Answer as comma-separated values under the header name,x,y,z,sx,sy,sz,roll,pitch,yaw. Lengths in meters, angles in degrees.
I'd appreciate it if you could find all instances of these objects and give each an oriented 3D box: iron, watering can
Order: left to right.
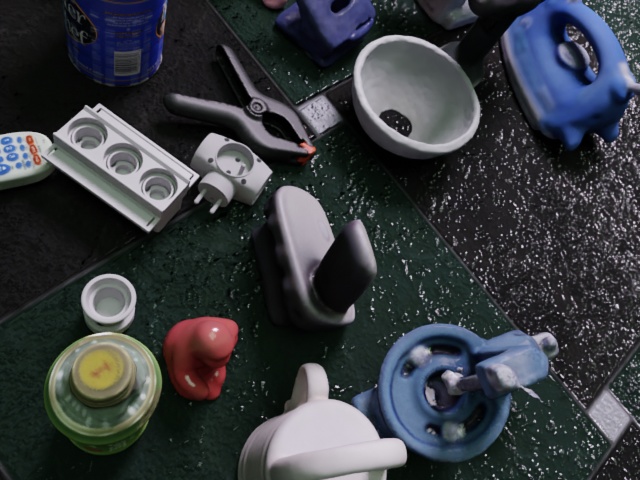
name,x,y,z,sx,sy,sz,roll,pitch,yaw
watering can,0.005,0.187,0.453,0.101,0.193,0.173,-21,76,-26
iron,0.348,-0.261,0.800,0.119,0.141,0.258,-14,73,-24

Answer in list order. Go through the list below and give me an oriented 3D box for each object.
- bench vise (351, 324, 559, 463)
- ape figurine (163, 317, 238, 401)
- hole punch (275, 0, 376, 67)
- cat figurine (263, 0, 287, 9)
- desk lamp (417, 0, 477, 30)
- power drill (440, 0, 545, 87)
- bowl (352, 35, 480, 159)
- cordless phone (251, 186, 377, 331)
name,x,y,z,sx,sy,sz,roll,pitch,yaw
bench vise,0.144,0.112,0.521,0.208,0.219,0.121,-35,82,-28
ape figurine,-0.101,0.098,0.511,0.076,0.092,0.078,47,61,4
hole punch,0.016,-0.292,0.721,0.101,0.091,0.109,42,61,1
cat figurine,-0.080,-0.367,0.703,0.128,0.117,0.067,22,62,-10
desk lamp,0.206,-0.395,0.764,0.204,0.213,0.118,-26,78,-27
power drill,0.212,-0.271,0.716,0.075,0.208,0.230,47,61,4
bowl,0.107,-0.164,0.708,0.168,0.074,0.167,8,66,-17
cordless phone,0.005,0.002,0.537,0.094,0.185,0.147,-12,72,-24
